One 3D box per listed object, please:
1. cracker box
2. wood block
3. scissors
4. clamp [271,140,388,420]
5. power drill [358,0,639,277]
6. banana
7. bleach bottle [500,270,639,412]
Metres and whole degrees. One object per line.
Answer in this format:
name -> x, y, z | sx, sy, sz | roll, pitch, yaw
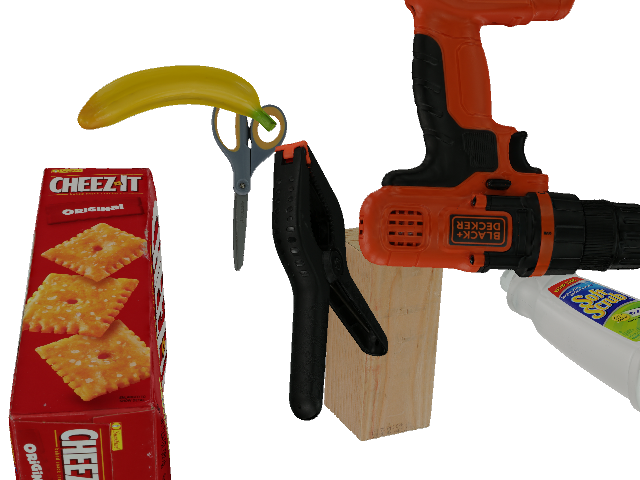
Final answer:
cracker box -> -0.118, 0.081, 0.582 | 0.072, 0.164, 0.214 | -2, 34, -8
wood block -> 0.066, 0.095, 1.136 | 0.090, 0.206, 0.091 | -7, 22, -25
scissors -> -0.073, -0.072, 1.220 | 0.096, 0.202, 0.016 | -12, -7, -14
clamp -> 0.003, 0.024, 0.865 | 0.036, 0.210, 0.164 | -9, 2, 25
power drill -> 0.117, -0.072, 0.636 | 0.184, 0.187, 0.057 | 2, -1, -5
banana -> -0.138, -0.137, 1.014 | 0.197, 0.070, 0.037 | -4, -40, -27
bleach bottle -> 0.258, 0.080, 1.043 | 0.102, 0.068, 0.251 | -16, 24, -25
